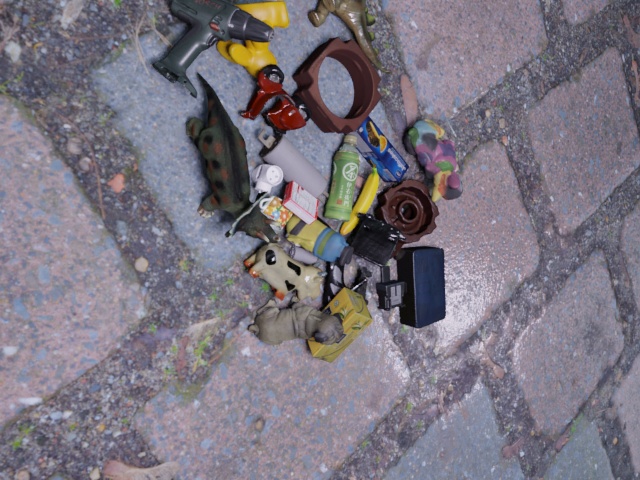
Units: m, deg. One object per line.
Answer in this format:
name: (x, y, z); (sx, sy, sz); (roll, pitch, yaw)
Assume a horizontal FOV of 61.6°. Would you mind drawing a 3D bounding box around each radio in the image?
radio: (0.299, 0.132, 1.571); (0.131, 0.073, 0.229); (-9, 100, -34)

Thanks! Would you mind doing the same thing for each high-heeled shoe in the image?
high-heeled shoe: (0.013, 0.069, 1.396); (0.145, 0.086, 0.248); (-35, 94, 8)

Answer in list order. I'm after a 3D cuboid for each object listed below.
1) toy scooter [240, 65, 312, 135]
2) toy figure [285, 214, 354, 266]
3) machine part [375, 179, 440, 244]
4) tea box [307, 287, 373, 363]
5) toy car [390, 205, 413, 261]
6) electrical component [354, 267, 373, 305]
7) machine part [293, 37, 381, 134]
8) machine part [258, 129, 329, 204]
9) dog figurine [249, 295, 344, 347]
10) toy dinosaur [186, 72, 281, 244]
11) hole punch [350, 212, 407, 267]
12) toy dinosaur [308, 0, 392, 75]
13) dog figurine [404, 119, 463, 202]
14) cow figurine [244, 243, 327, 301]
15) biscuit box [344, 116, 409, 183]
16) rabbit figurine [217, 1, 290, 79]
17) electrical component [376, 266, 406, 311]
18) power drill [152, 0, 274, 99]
toy scooter: (-0.110, -0.308, 1.260); (0.135, 0.075, 0.183); (-43, 135, 2)
toy figure: (-0.001, -0.004, 1.309); (0.089, 0.180, 0.082); (-61, 159, -12)
machine part: (0.239, -0.076, 1.479); (0.179, 0.056, 0.179); (3, 81, -19)
tea box: (0.045, 0.214, 1.345); (0.068, 0.098, 0.169); (26, 113, -33)
toy car: (0.234, -0.030, 1.526); (0.089, 0.053, 0.202); (42, 71, -12)
electrical component: (0.117, 0.126, 1.454); (0.045, 0.078, 0.102); (9, 82, -6)
machine part: (0.044, -0.384, 1.355); (0.200, 0.087, 0.201); (46, 70, -27)
machine part: (-0.062, -0.173, 1.304); (0.243, 0.079, 0.079); (44, 70, -29)
dog figurine: (-0.056, 0.207, 1.268); (0.172, 0.191, 0.121); (-25, 107, -28)
toy dinosaur: (-0.197, -0.163, 1.148); (0.131, 0.192, 0.404); (-23, 107, -32)
hole punch: (0.144, 0.005, 1.419); (0.142, 0.092, 0.115); (28, 84, 6)
toy dinosaur: (0.061, -0.615, 1.342); (0.198, 0.105, 0.470); (-38, 117, -30)
dog figurine: (0.318, -0.207, 1.473); (0.191, 0.108, 0.219); (38, 34, -31)
cow figurine: (-0.072, 0.079, 1.295); (0.127, 0.086, 0.194); (-44, 117, 6)
biscuit box: (0.156, -0.242, 1.454); (0.202, 0.059, 0.063); (45, 70, -28)
rabbit figurine: (-0.143, -0.443, 1.214); (0.162, 0.122, 0.173); (-25, 126, -27)
electrical component: (0.200, 0.135, 1.519); (0.075, 0.048, 0.119); (-4, 97, -35)
power drill: (-0.236, -0.403, 1.116); (0.232, 0.086, 0.207); (32, 93, 11)
